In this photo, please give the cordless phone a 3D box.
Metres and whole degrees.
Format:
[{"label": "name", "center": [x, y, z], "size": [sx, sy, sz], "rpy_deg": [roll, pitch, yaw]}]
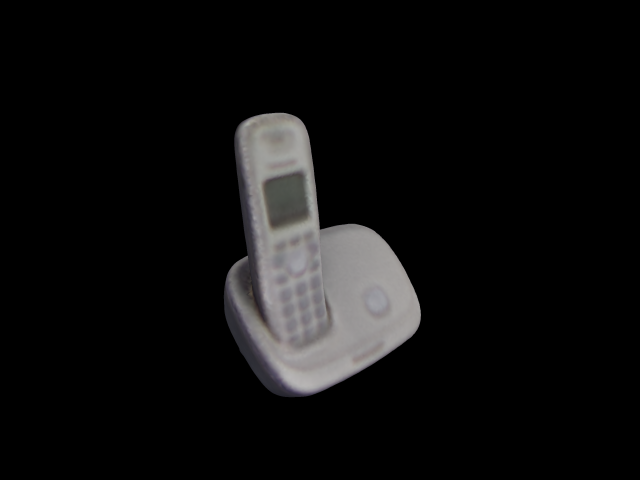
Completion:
[{"label": "cordless phone", "center": [0.004, 0.001, 0.400], "size": [0.148, 0.185, 0.093], "rpy_deg": [-21, 31, -40]}]
